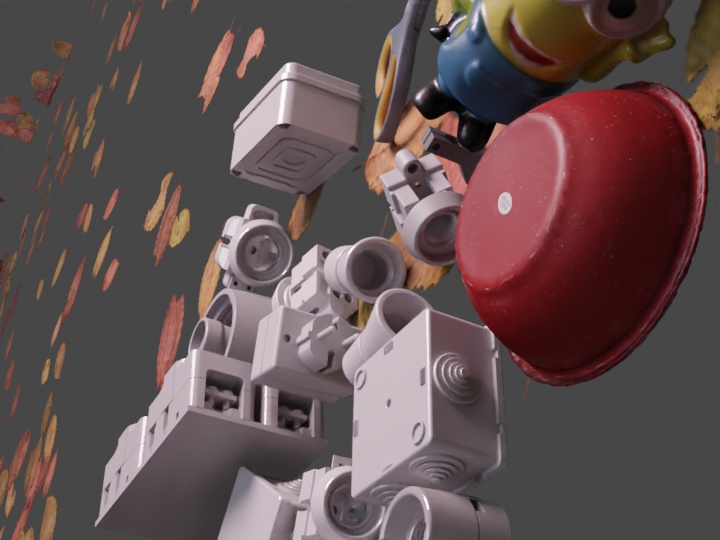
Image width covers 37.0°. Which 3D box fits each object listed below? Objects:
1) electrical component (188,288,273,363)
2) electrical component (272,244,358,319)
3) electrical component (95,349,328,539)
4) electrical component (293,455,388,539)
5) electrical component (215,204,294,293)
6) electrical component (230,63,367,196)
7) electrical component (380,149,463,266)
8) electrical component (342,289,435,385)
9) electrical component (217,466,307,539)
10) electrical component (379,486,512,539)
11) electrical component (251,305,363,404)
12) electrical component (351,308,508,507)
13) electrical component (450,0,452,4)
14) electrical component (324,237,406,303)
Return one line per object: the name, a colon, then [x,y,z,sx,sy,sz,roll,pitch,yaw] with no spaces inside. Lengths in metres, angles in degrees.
electrical component: [-0.109,0.067,0.905,0.108,0.060,0.108,-46,34,44]
electrical component: [-0.033,0.018,0.796,0.055,0.048,0.066,-39,39,39]
electrical component: [-0.115,0.138,0.810,0.186,0.105,0.060,-49,32,41]
electrical component: [-0.012,0.146,0.658,0.055,0.048,0.066,141,141,-63]
electrical component: [-0.090,-0.016,0.929,0.057,0.058,0.078,18,89,69]
electrical component: [-0.053,-0.115,0.894,0.113,0.078,0.057,-32,48,56]
electrical component: [0.043,-0.034,0.654,0.055,0.048,0.066,-120,7,-52]
electrical component: [0.016,0.048,0.673,0.065,0.044,0.044,125,152,-44]
electrical component: [-0.059,0.188,0.722,0.100,0.048,0.099,10,82,66]
electrical component: [0.041,0.138,0.542,0.055,0.047,0.055,-46,34,45]
electrical component: [-0.027,0.053,0.730,0.077,0.066,0.047,-35,43,54]
electrical component: [0.035,0.080,0.597,0.099,0.048,0.099,-46,34,45]
electrical component: [0.089,-0.185,0.635,0.080,0.080,0.051,-53,24,36]
electrical component: [0.000,0.000,0.743,0.065,0.044,0.044,180,106,-71]
